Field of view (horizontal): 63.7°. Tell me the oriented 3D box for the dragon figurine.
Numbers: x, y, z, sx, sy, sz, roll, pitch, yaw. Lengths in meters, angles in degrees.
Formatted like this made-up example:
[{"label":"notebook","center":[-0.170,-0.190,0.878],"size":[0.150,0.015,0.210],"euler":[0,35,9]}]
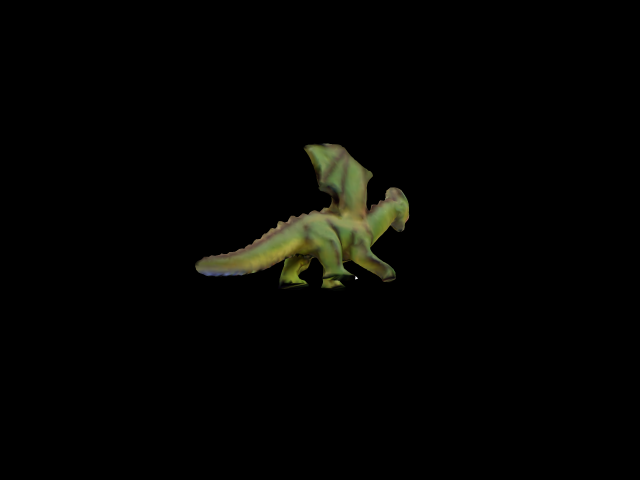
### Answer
[{"label":"dragon figurine","center":[0.003,-0.043,0.850],"size":[0.409,0.246,0.121],"euler":[9,-17,-33]}]
